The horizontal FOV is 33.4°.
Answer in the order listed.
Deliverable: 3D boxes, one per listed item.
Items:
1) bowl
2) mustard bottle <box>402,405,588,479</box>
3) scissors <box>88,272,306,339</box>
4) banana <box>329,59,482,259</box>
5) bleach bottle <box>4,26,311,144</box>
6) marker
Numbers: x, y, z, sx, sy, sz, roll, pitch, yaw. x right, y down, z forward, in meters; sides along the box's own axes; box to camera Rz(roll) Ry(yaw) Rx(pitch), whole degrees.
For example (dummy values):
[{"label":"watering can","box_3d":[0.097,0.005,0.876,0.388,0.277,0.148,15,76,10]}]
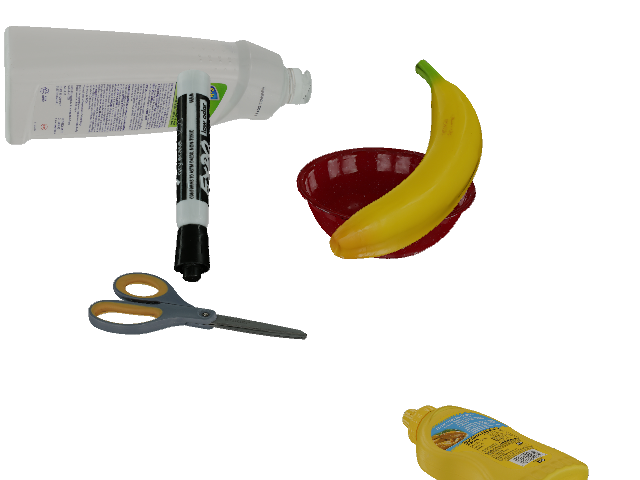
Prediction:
[{"label":"bowl","box_3d":[0.058,-0.029,0.971,0.162,0.055,0.162,2,28,-1]},{"label":"mustard bottle","box_3d":[0.147,0.200,0.997,0.096,0.058,0.192,-16,25,-35]},{"label":"scissors","box_3d":[-0.117,0.063,1.013,0.201,0.016,0.096,1,33,-7]},{"label":"banana","box_3d":[0.069,-0.047,0.729,0.070,0.197,0.037,18,-41,10]},{"label":"bleach bottle","box_3d":[-0.133,-0.127,0.891,0.250,0.068,0.103,-1,-30,-16]},{"label":"marker","box_3d":[-0.069,-0.036,0.577,0.020,0.121,0.020,-2,-22,-1]}]
